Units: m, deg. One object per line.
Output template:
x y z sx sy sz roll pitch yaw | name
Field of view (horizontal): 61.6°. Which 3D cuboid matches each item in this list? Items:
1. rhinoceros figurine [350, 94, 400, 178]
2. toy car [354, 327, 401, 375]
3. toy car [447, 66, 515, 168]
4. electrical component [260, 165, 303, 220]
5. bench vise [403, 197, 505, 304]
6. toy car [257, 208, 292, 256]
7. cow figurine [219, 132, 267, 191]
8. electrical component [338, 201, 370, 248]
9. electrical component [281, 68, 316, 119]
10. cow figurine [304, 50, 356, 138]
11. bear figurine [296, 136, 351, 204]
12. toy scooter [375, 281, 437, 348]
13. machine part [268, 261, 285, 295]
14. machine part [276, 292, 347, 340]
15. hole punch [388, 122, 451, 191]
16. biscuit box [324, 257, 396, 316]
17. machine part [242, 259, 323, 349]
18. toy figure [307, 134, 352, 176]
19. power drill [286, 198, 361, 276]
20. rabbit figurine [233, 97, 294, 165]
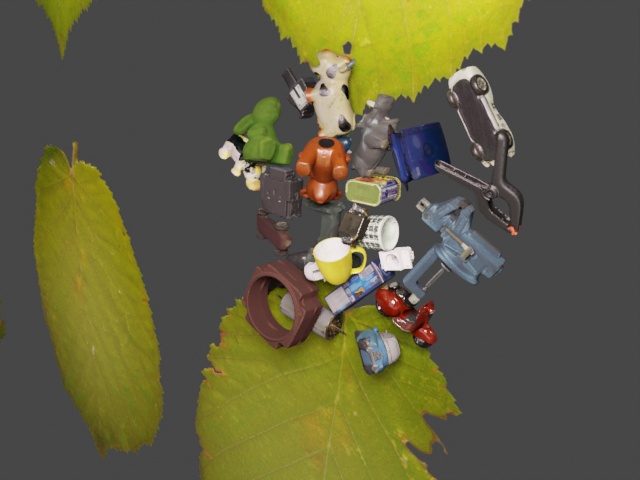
0.127 -0.231 1.209 0.112 0.073 0.190 44 130 35 | rhinoceros figurine
0.146 0.268 1.327 0.161 0.103 0.109 101 153 -85 | toy car
0.315 -0.238 1.051 0.073 0.056 0.201 -24 91 48 | toy car
-0.105 -0.131 1.445 0.115 0.058 0.134 16 115 34 | electrical component
0.254 0.031 1.136 0.223 0.129 0.240 39 109 1 | bench vise
-0.128 -0.026 1.479 0.202 0.053 0.089 -143 48 -58 | toy car
-0.202 -0.221 1.495 0.167 0.068 0.098 51 124 14 | cow figurine
0.078 -0.036 1.229 0.078 0.045 0.102 29 95 42 | electrical component
-0.046 -0.365 1.322 0.075 0.048 0.119 -41 76 40 | electrical component
0.033 -0.336 1.230 0.127 0.085 0.194 -14 109 10 | cow figurine
0.003 -0.141 1.260 0.120 0.132 0.195 8 137 0 | bear figurine
0.208 0.159 1.245 0.184 0.075 0.135 45 151 20 | toy scooter
-0.142 0.121 1.574 0.139 0.039 0.084 -37 85 40 | machine part
-0.026 0.204 1.476 0.244 0.079 0.079 23 118 34 | machine part
0.209 -0.183 1.126 0.092 0.116 0.142 -10 98 34 | hole punch
0.099 0.116 1.349 0.202 0.063 0.059 -41 76 40 | biscuit box
-0.105 0.170 1.428 0.201 0.087 0.201 40 121 26 | machine part
0.014 -0.207 1.321 0.064 0.058 0.154 39 136 -25 | toy figure
-0.003 -0.004 1.385 0.232 0.086 0.207 14 109 35 | power drill
-0.143 -0.286 1.411 0.159 0.121 0.170 8 91 46 | rabbit figurine
